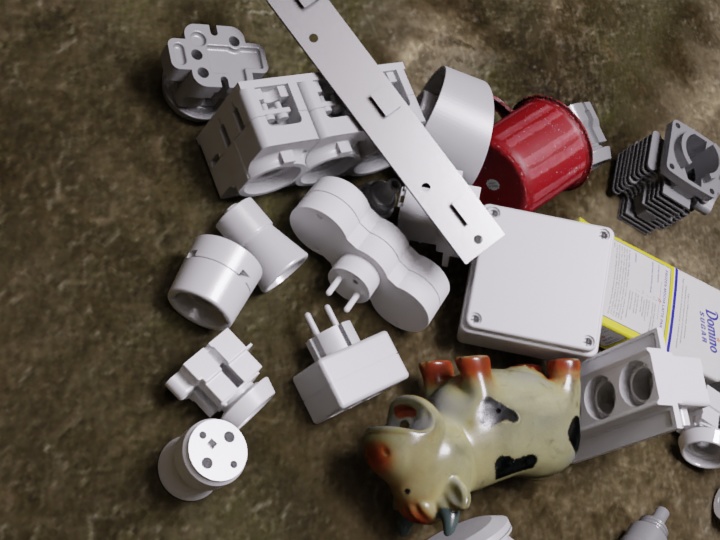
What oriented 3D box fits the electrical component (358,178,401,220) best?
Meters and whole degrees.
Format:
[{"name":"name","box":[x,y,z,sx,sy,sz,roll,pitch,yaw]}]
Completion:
[{"name":"electrical component","box":[0.013,-0.055,0.855,0.035,0.061,0.035,12,63,-25]}]

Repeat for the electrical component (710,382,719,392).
[{"name":"electrical component","box":[0.416,0.105,0.989,0.186,0.105,0.060,26,58,-18]}]

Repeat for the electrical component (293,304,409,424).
[{"name":"electrical component","box":[-0.015,0.062,0.796,0.066,0.047,0.076,-21,80,-35]}]

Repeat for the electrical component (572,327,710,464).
[{"name":"electrical component","box":[0.214,0.104,0.863,0.063,0.121,0.078,7,65,-30]}]

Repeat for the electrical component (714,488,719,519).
[{"name":"electrical component","box":[0.344,0.211,0.938,0.055,0.045,0.045,30,57,-15]}]

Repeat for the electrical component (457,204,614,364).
[{"name":"electrical component","box":[0.141,0.013,0.870,0.109,0.056,0.108,11,74,2]}]

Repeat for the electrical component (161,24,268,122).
[{"name":"electrical component","box":[-0.118,-0.149,0.825,0.078,0.057,0.058,-3,70,-31]}]

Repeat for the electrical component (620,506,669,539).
[{"name":"electrical component","box":[0.236,0.218,0.879,0.035,0.035,0.061,49,52,-3]}]

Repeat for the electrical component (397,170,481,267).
[{"name":"electrical component","box":[0.062,-0.043,0.872,0.064,0.081,0.042,10,59,6]}]

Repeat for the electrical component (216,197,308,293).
[{"name":"electrical component","box":[-0.076,-0.021,0.803,0.065,0.044,0.044,49,54,4]}]

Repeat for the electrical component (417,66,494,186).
[{"name":"electrical component","box":[0.072,-0.117,0.897,0.064,0.099,0.099,25,58,-12]}]

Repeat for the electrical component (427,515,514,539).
[{"name":"electrical component","box":[0.077,0.211,0.763,0.080,0.080,0.051,-23,87,-35]}]

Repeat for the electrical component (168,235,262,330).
[{"name":"electrical component","box":[-0.104,0.010,0.764,0.055,0.055,0.047,33,60,-14]}]

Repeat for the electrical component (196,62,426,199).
[{"name":"electrical component","box":[-0.036,-0.105,0.832,0.150,0.089,0.061,-14,76,-34]}]

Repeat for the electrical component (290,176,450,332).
[{"name":"electrical component","box":[0.000,0.000,0.826,0.138,0.052,0.073,43,56,-12]}]

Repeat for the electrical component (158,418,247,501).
[{"name":"electrical component","box":[-0.104,0.125,0.711,0.045,0.055,0.045,13,62,-26]}]

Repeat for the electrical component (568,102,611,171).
[{"name":"electrical component","box":[0.195,-0.116,0.989,0.078,0.058,0.057,-17,81,-54]}]

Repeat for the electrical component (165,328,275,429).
[{"name":"electrical component","box":[-0.093,0.079,0.745,0.055,0.048,0.066,46,54,5]}]

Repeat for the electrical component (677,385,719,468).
[{"name":"electrical component","box":[0.307,0.140,0.948,0.066,0.048,0.055,33,48,-13]}]
